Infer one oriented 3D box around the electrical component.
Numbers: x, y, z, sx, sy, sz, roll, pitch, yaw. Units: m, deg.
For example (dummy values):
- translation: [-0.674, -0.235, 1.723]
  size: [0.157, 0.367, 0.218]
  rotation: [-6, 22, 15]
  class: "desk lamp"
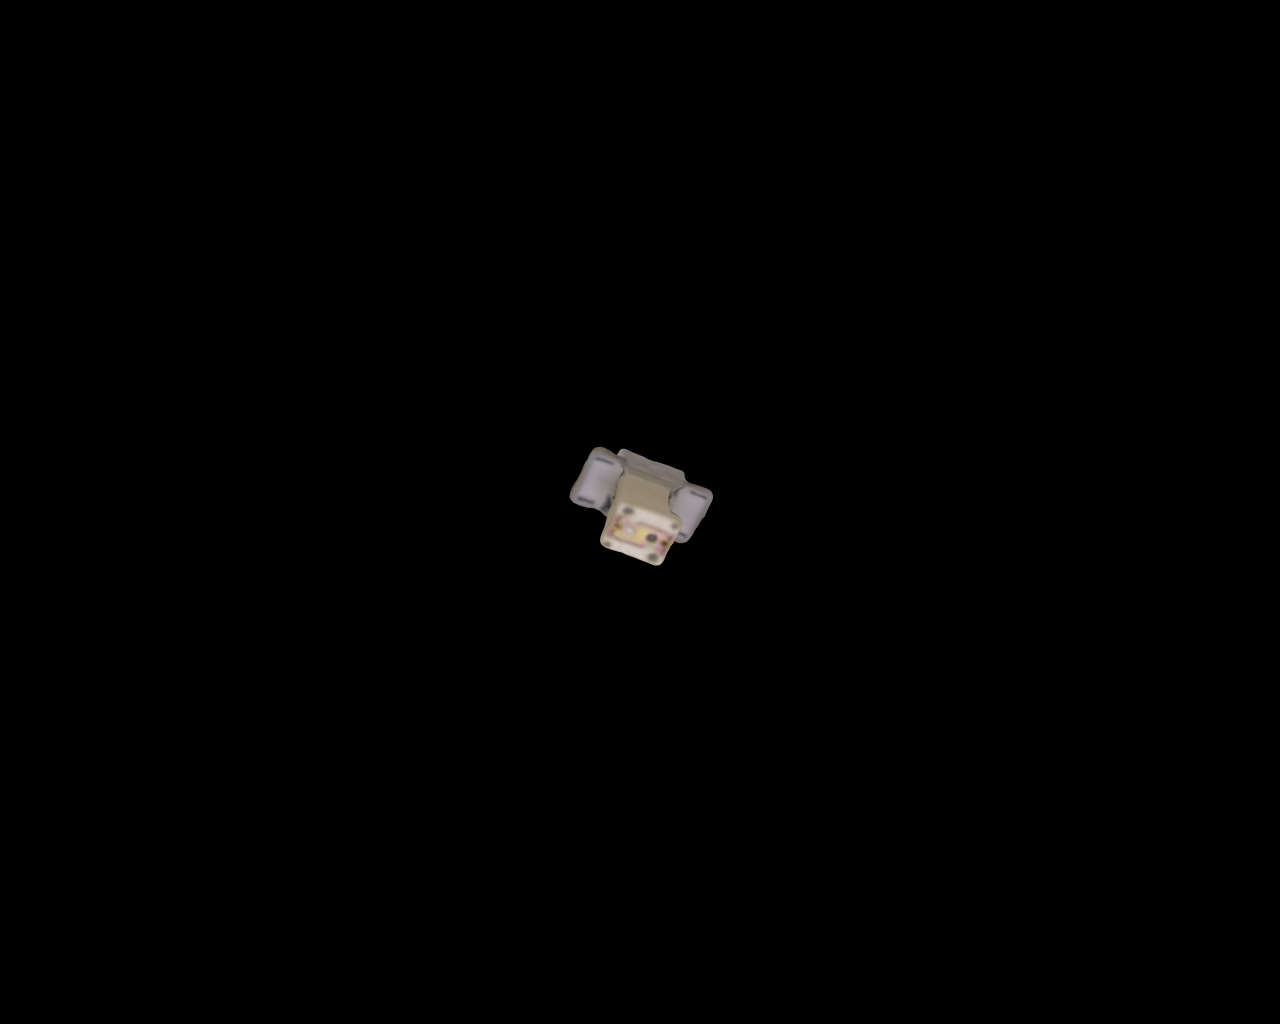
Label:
- translation: [0.001, -0.003, 0.650]
  size: [0.081, 0.042, 0.064]
  rotation: [20, 31, -13]
  class: "electrical component"
